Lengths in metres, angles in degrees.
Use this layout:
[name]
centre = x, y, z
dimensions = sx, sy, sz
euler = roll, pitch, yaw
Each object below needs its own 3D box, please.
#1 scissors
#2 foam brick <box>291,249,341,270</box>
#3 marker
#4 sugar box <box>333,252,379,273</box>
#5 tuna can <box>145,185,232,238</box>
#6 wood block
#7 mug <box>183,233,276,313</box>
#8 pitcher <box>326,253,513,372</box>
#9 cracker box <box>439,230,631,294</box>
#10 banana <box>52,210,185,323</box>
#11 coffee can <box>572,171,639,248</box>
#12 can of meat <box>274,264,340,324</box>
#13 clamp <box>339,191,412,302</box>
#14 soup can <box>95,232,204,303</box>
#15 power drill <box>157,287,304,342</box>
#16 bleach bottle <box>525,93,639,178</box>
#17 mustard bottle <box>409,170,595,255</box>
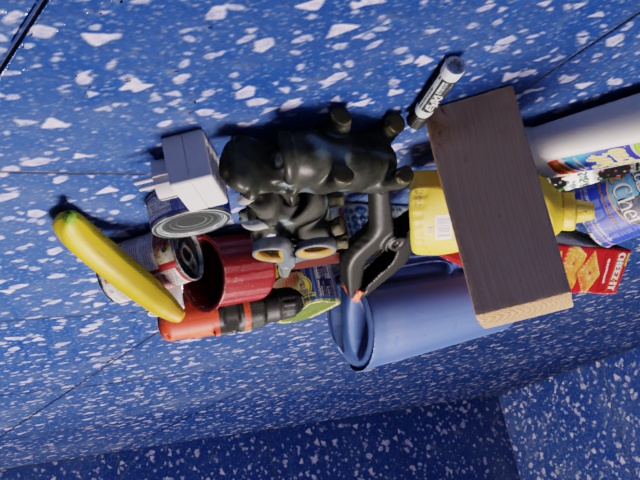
[scissors]
centre = -0.019, 0.020, 1.161
dimensions = 0.096, 0.016, 0.201
euler = -6, 168, 10
[foam brick]
centre = -0.008, 0.002, 1.280
dimensions = 0.078, 0.051, 0.053
euler = -8, 165, -19
[marker]
centre = 0.103, -0.130, 0.965
dimensions = 0.020, 0.020, 0.121
euler = -8, 164, -16
[sugar box]
centre = 0.050, 0.056, 1.525
dimensions = 0.093, 0.048, 0.176
euler = -16, 163, -1
[tuna can]
centre = -0.134, -0.031, 1.096
dimensions = 0.086, 0.034, 0.086
euler = -12, 165, -4
[wood block]
centre = 0.171, -0.029, 1.027
dimensions = 0.091, 0.206, 0.090
euler = -16, 164, 11
[mug]
centre = -0.113, 0.039, 1.258
dimensions = 0.081, 0.093, 0.117
euler = -7, 164, -40
[pitcher]
centre = 0.141, 0.081, 1.417
dimensions = 0.242, 0.145, 0.149
euler = -10, 176, -25
[cracker box]
centre = 0.265, 0.013, 1.351
dimensions = 0.213, 0.072, 0.164
euler = 5, -164, -47
[banana]
centre = -0.217, 0.024, 1.109
dimensions = 0.037, 0.070, 0.197
euler = -47, 132, -5
[coffee can]
centre = 0.391, -0.061, 1.285
dimensions = 0.141, 0.103, 0.102
euler = -24, 161, 36
[can of meat]
centre = -0.024, 0.056, 1.398
dimensions = 0.057, 0.084, 0.102
euler = 1, 160, -39
[clamp]
centre = 0.089, -0.012, 1.221
dimensions = 0.164, 0.036, 0.210
euler = -5, 137, -33
[soup can]
centre = -0.190, 0.026, 1.189
dimensions = 0.102, 0.068, 0.068
euler = -18, 164, 19
[power drill]
centre = -0.128, 0.088, 1.380
dimensions = 0.184, 0.057, 0.188
euler = -7, -179, -17
[bleach bottle]
centre = 0.289, -0.105, 1.130
dimensions = 0.251, 0.068, 0.102
euler = -14, 163, 14
[mustard bottle]
centre = 0.191, -0.029, 1.124
dimensions = 0.192, 0.058, 0.096
euler = 0, 127, 8
